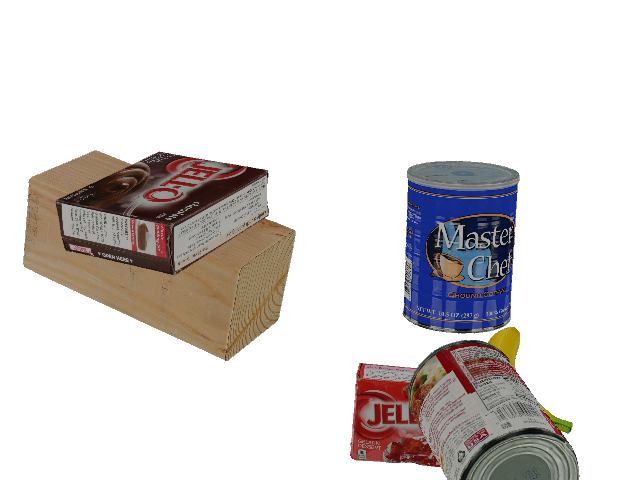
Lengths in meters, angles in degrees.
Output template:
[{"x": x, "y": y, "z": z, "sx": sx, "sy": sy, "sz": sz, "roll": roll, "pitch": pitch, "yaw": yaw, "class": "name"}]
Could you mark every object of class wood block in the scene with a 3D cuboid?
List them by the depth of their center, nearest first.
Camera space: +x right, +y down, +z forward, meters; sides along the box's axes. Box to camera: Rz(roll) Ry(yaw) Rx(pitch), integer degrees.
[{"x": -0.137, "y": 0.008, "z": 0.892, "sx": 0.206, "sy": 0.090, "sz": 0.090, "roll": 22, "pitch": 28, "yaw": 20, "class": "wood block"}]

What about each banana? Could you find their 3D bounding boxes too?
[{"x": 0.211, "y": 0.153, "z": 1.176, "sx": 0.069, "sy": 0.037, "sz": 0.198, "roll": 11, "pitch": 26, "yaw": -14, "class": "banana"}]

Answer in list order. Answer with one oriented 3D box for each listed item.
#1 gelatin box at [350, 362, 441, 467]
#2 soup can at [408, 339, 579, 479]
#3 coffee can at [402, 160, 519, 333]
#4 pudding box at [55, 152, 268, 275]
[{"x": 0.070, "y": 0.138, "z": 0.839, "sx": 0.089, "sy": 0.073, "sz": 0.030, "roll": 5, "pitch": 20, "yaw": 3, "class": "gelatin box"}, {"x": 0.096, "y": 0.109, "z": 0.603, "sx": 0.068, "sy": 0.068, "sz": 0.102, "roll": 0, "pitch": 22, "yaw": -12, "class": "soup can"}, {"x": 0.130, "y": 0.004, "z": 0.997, "sx": 0.103, "sy": 0.140, "sz": 0.103, "roll": 1, "pitch": 15, "yaw": 0, "class": "coffee can"}, {"x": -0.099, "y": -0.021, "z": 0.688, "sx": 0.090, "sy": 0.039, "sz": 0.113, "roll": 10, "pitch": 27, "yaw": 27, "class": "pudding box"}]
